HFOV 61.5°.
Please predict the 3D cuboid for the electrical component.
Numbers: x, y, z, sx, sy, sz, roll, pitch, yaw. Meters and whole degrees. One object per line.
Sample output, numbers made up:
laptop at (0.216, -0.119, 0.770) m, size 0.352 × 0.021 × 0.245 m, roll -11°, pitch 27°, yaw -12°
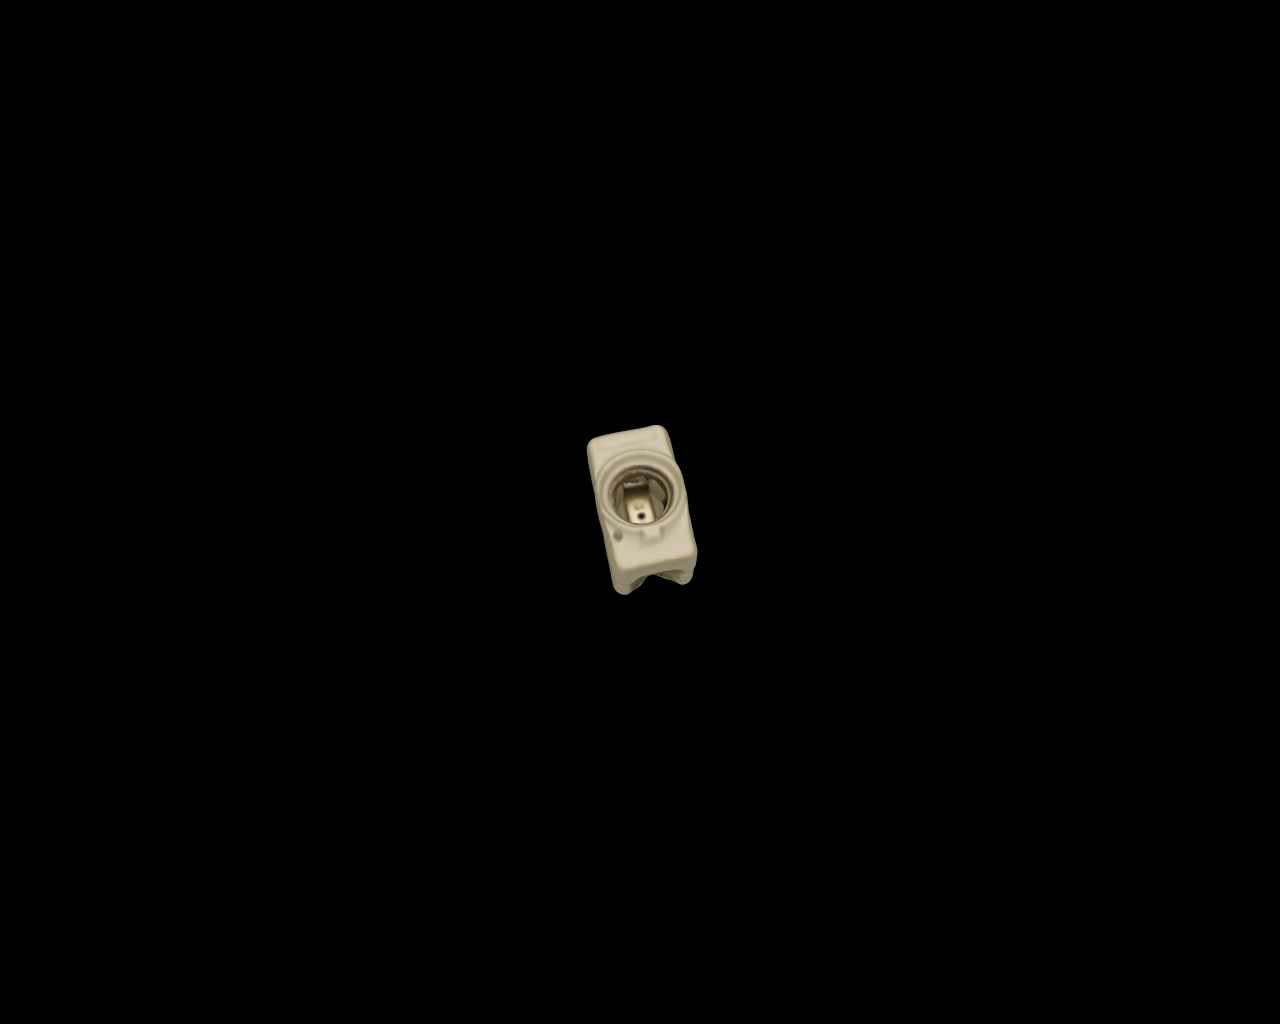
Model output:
electrical component at (0.001, -0.003, 0.650) m, size 0.050 × 0.089 × 0.055 m, roll -11°, pitch -24°, yaw -5°
